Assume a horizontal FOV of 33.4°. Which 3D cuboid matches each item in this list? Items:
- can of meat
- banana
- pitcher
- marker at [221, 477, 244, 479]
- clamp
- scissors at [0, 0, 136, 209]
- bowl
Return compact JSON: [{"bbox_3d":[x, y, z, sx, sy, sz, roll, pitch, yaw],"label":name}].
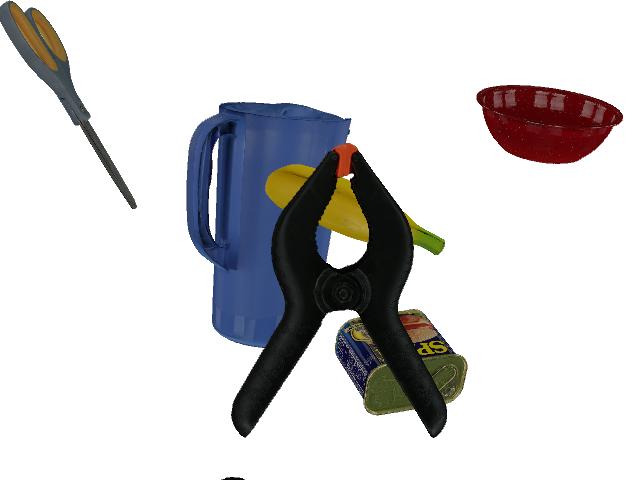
[{"bbox_3d":[0.073,0.112,1.004,0.102,0.057,0.084,-6,31,-21],"label":"can of meat"},{"bbox_3d":[0.004,-0.026,0.792,0.069,0.037,0.198,41,-10,-38],"label":"banana"},{"bbox_3d":[-0.056,-0.018,1.085,0.149,0.243,0.145,7,12,2],"label":"pitcher"},{"bbox_3d":[-0.050,0.132,0.414,0.020,0.020,0.121,0,24,16],"label":"marker"},{"bbox_3d":[0.002,0.034,0.594,0.120,0.171,0.039,-8,3,-8],"label":"clamp"},{"bbox_3d":[-0.216,-0.126,0.940,0.016,0.201,0.096,-28,26,10],"label":"scissors"},{"bbox_3d":[0.250,-0.126,1.191,0.162,0.055,0.162,5,24,-2],"label":"bowl"}]
